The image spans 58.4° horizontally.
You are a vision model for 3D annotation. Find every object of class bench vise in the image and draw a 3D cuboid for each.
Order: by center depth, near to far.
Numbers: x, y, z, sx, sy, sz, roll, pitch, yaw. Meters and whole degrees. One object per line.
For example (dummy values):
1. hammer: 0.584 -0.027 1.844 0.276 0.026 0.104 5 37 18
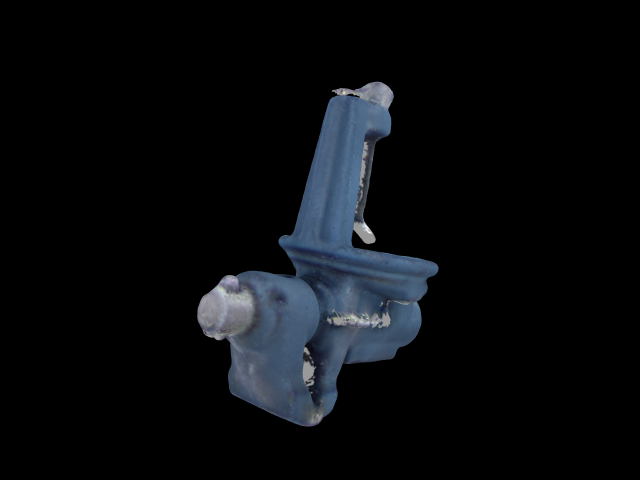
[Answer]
1. bench vise: 0.015 0.002 0.396 0.121 0.220 0.208 5 14 21
